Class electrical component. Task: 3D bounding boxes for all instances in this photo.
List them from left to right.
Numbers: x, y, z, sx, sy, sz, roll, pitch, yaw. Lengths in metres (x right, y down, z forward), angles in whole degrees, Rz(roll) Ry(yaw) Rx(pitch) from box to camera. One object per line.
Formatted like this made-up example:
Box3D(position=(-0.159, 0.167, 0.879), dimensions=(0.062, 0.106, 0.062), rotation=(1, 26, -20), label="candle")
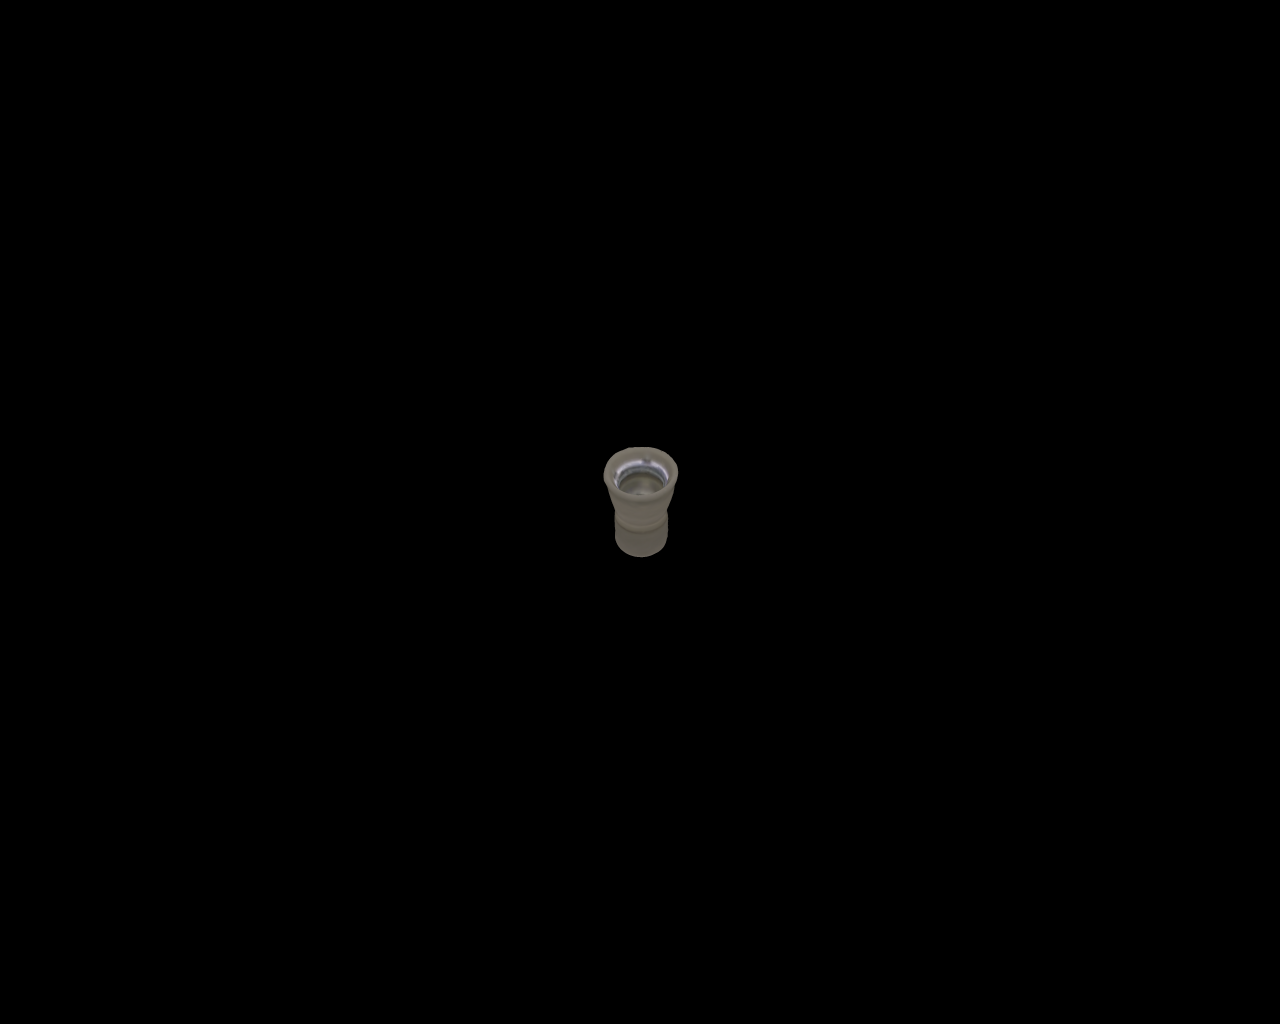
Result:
Box3D(position=(0.001, -0.003, 0.650), dimensions=(0.044, 0.044, 0.065), rotation=(0, -43, 0), label="electrical component")
